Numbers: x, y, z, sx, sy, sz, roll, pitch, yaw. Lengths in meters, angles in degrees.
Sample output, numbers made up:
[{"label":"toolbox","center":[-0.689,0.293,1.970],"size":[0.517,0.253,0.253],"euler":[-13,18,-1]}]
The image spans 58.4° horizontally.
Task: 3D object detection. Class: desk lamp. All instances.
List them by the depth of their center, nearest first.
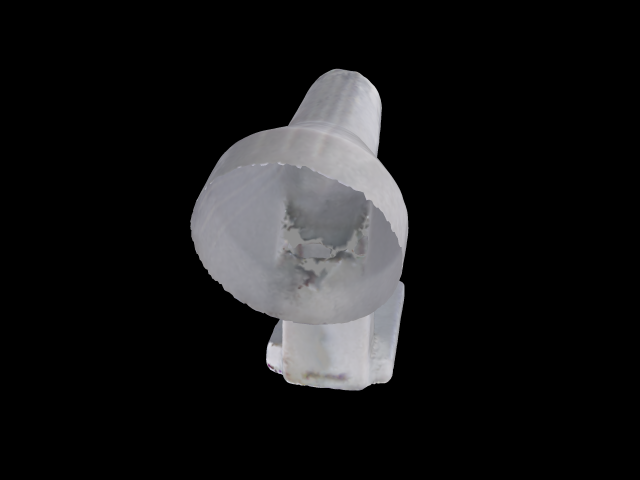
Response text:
[{"label":"desk lamp","center":[0.004,0.001,0.400],"size":[0.117,0.214,0.203],"euler":[5,28,10]}]
